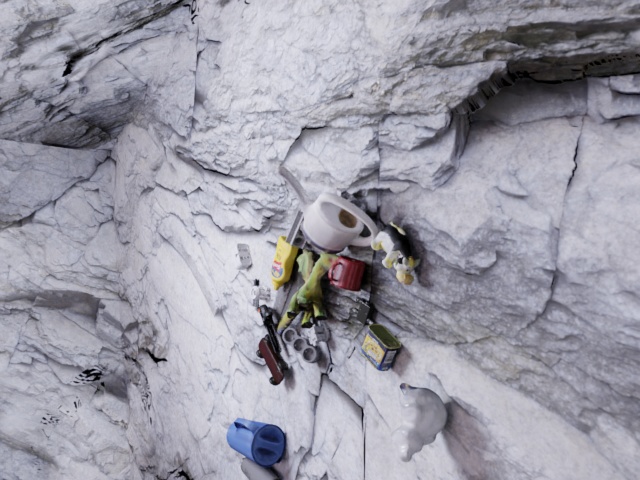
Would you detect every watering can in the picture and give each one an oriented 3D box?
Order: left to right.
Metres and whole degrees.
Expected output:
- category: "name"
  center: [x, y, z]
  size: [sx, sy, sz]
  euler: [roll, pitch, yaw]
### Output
- category: "watering can"
  center: [0.005, -0.075, 1.481]
  size: [0.347, 0.106, 0.220]
  euler: [32, -34, -3]

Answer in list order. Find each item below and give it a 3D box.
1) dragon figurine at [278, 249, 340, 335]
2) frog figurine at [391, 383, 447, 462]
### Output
- category: "dragon figurine"
  center: [-0.049, 0.149, 1.677]
  size: [0.121, 0.248, 0.403]
  euler: [19, -31, -24]
- category: "frog figurine"
  center: [0.229, 0.430, 1.200]
  size: [0.122, 0.135, 0.163]
  euler: [-4, 31, 23]
